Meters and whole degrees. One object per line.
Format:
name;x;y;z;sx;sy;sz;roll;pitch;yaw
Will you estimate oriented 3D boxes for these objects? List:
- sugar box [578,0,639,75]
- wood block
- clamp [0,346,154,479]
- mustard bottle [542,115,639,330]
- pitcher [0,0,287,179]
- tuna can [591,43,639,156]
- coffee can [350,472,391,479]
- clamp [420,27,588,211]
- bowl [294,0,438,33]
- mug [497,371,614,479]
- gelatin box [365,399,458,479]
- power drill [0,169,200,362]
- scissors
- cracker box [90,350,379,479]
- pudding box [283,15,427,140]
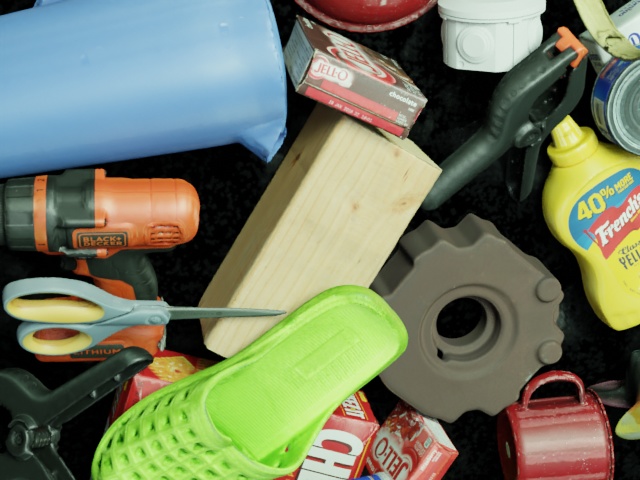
sugar box;0.294;-0.117;0.878;0.093;0.048;0.176;-32;109;3
wood block;-0.006;0.001;0.839;0.090;0.091;0.206;27;103;-18
clamp;-0.215;0.161;0.815;0.210;0.036;0.164;-1;83;31
mustard bottle;0.241;-0.023;0.894;0.096;0.058;0.191;-33;111;0
pitcher;-0.149;-0.126;0.757;0.242;0.149;0.145;-11;126;-3
tuna can;0.258;-0.109;0.832;0.086;0.034;0.086;-2;111;-6
coffee can;-0.007;0.247;0.844;0.140;0.103;0.103;-8;111;-11
clamp;0.157;-0.086;0.826;0.120;0.039;0.172;-5;142;-47
bowl;0.043;-0.230;0.785;0.162;0.055;0.162;-3;110;-9
mug;0.204;0.170;0.940;0.081;0.093;0.117;-5;111;-4
gelatin box;0.075;0.185;0.920;0.030;0.089;0.073;29;102;-22
power drill;-0.182;0.022;0.782;0.184;0.057;0.188;0;146;-8
scissors;-0.134;0.063;0.786;0.201;0.016;0.096;11;141;-23
cracker box;-0.078;0.192;0.904;0.213;0.072;0.164;15;106;-16
pudding box;0.022;-0.121;0.788;0.090;0.113;0.039;23;107;-18
